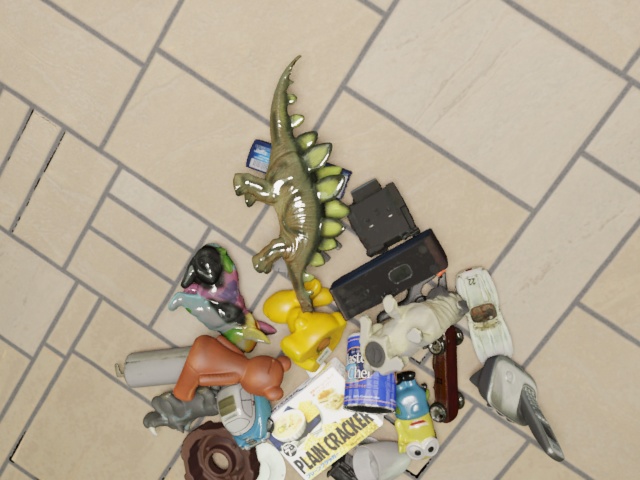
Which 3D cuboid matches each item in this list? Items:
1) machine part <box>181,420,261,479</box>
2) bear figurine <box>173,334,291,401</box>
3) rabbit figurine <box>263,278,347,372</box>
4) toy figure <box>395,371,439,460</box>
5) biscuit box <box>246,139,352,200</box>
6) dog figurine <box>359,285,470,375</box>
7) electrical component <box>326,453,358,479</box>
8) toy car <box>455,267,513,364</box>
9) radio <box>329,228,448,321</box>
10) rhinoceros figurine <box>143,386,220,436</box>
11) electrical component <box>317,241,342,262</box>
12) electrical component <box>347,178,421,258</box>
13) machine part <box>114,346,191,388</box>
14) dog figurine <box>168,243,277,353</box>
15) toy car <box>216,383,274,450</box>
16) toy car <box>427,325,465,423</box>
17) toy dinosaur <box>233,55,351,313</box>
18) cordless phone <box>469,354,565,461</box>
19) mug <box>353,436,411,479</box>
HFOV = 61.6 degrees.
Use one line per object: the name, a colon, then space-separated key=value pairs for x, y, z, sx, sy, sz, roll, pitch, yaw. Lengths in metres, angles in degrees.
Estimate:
machine part: x=-0.214 y=0.478 z=1.167 sx=0.180 sy=0.056 sz=0.179 roll=1 pitch=93 yaw=15
bear figurine: x=-0.165 y=0.259 z=1.043 sx=0.196 sy=0.120 sz=0.132 roll=22 pitch=129 yaw=-10
rabbit figurine: x=-0.041 y=0.152 z=1.075 sx=0.173 sy=0.121 sz=0.162 roll=32 pitch=85 yaw=36
toy figure: x=0.193 y=0.357 z=1.097 sx=0.082 sy=0.089 sz=0.180 roll=-17 pitch=87 yaw=23
biscuit box: x=-0.041 y=-0.140 z=1.062 sx=0.203 sy=0.063 sz=0.059 roll=20 pitch=101 yaw=5
dog figurine: x=0.178 y=0.171 z=1.006 sx=0.172 sy=0.190 sz=0.121 roll=-45 pitch=61 yaw=36
electrical component: x=0.074 y=0.503 z=1.136 sx=0.119 sy=0.075 sz=0.047 roll=38 pitch=102 yaw=5
toy car: x=0.324 y=0.152 z=1.060 sx=0.074 sy=0.056 sz=0.201 roll=-18 pitch=95 yaw=9
radio: x=0.131 y=0.066 z=1.034 sx=0.230 sy=0.131 sz=0.073 roll=-31 pitch=91 yaw=11
rhinoceros figurine: x=-0.296 y=0.362 z=1.170 sx=0.190 sy=0.073 sz=0.112 roll=-18 pitch=106 yaw=8
electrical component: x=-0.002 y=-0.003 z=1.097 sx=0.094 sy=0.021 sz=0.063 roll=44 pitch=102 yaw=-1
electrical component: x=0.114 y=-0.048 z=1.042 sx=0.115 sy=0.058 sz=0.134 roll=-30 pitch=75 yaw=8
machine part: x=-0.326 y=0.272 z=1.154 sx=0.243 sy=0.079 sz=0.079 roll=-9 pitch=97 yaw=8
dog figurine: x=-0.180 y=0.130 z=1.102 sx=0.219 sy=0.108 sz=0.191 roll=28 pitch=98 yaw=-2
toy car: x=-0.163 y=0.340 z=1.101 sx=0.109 sy=0.102 sz=0.162 roll=-28 pitch=54 yaw=22
toy car: x=0.248 y=0.264 z=1.071 sx=0.053 sy=0.089 sz=0.202 roll=2 pitch=100 yaw=44
toy dinosaur: x=-0.051 y=-0.094 z=0.992 sx=0.199 sy=0.105 sz=0.470 roll=-12 pitch=95 yaw=3
cordless phone: x=0.372 y=0.318 z=1.001 sx=0.146 sy=0.184 sz=0.089 roll=37 pitch=109 yaw=-25
mug: x=0.126 y=0.452 z=1.114 sx=0.107 sy=0.110 sz=0.080 roll=5 pitch=107 yaw=-35
